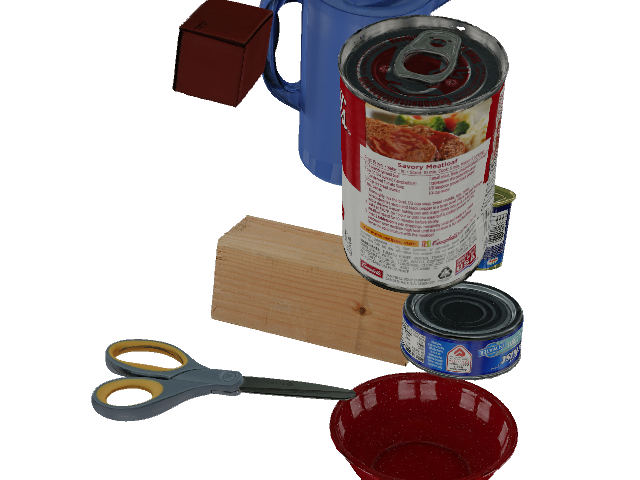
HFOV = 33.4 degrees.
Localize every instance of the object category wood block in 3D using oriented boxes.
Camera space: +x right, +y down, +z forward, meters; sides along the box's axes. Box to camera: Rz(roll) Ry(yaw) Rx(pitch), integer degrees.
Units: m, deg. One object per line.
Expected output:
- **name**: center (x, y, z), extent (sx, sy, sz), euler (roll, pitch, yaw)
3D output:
- **wood block**: center (0.003, 0.049, 1.082), extent (0.206, 0.091, 0.090), euler (13, 22, 14)

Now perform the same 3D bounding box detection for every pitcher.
- **pitcher**: center (0.027, -0.176, 1.111), extent (0.149, 0.243, 0.144), euler (31, 50, 21)

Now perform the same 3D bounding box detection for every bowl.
- **bowl**: center (0.089, 0.181, 0.931), extent (0.162, 0.055, 0.162), euler (-1, 27, 0)

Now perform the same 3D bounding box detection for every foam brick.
- **foam brick**: center (-0.073, -0.144, 0.807), extent (0.053, 0.051, 0.078), euler (15, 32, 7)

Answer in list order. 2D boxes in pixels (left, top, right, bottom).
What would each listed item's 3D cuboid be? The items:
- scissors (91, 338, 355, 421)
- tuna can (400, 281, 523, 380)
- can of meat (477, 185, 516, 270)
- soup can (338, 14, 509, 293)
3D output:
- **scissors**: center (-0.084, 0.116, 0.800), extent (0.202, 0.016, 0.096), euler (13, 35, 23)
- **tuna can**: center (0.100, 0.061, 0.752), extent (0.086, 0.034, 0.086), euler (1, 25, 0)
- **can of meat**: center (0.160, -0.022, 1.181), extent (0.057, 0.084, 0.102), euler (-16, 30, -42)
- **soup can**: center (0.042, -0.035, 0.458), extent (0.068, 0.102, 0.068), euler (-1, 43, 1)
